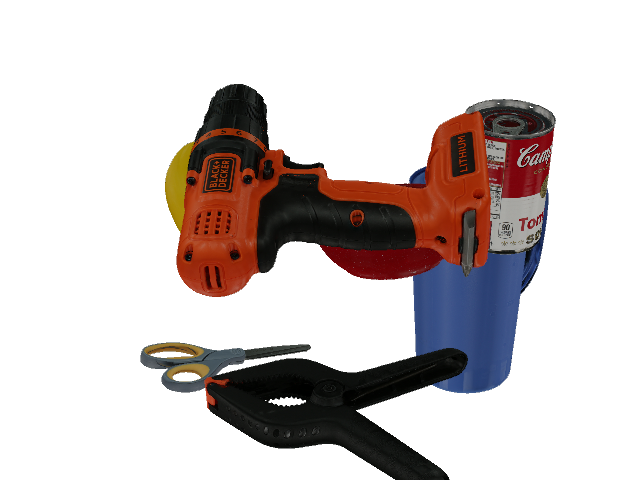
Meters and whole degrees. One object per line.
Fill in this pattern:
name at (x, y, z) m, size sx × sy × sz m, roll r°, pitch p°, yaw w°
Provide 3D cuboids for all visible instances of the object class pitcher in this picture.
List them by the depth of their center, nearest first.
pitcher at (0.172, 0.039, 1.186) m, size 0.149 × 0.243 × 0.145 m, roll 4°, pitch 24°, yaw 11°

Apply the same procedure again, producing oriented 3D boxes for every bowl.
bowl at (0.065, -0.005, 0.997) m, size 0.162 × 0.055 × 0.162 m, roll -7°, pitch 18°, yaw 2°

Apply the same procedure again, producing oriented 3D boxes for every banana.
banana at (-0.094, -0.038, 0.879) m, size 0.069 × 0.037 × 0.198 m, roll 6°, pitch 31°, yaw -6°

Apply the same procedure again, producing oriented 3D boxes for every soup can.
soup can at (0.141, -0.049, 0.822) m, size 0.068 × 0.102 × 0.068 m, roll 0°, pitch 30°, yaw 0°

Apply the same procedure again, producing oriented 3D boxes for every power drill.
power drill at (0.009, -0.040, 0.666) m, size 0.187 × 0.057 × 0.184 m, roll -2°, pitch 43°, yaw 5°

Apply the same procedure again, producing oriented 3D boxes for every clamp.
clamp at (0.015, 0.125, 0.840) m, size 0.210 × 0.036 × 0.164 m, roll 8°, pitch 30°, yaw 17°

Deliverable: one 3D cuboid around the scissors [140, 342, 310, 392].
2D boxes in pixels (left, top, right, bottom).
scissors at (-0.099, 0.139, 1.191) m, size 0.201 × 0.016 × 0.096 m, roll 3°, pitch 25°, yaw -15°
